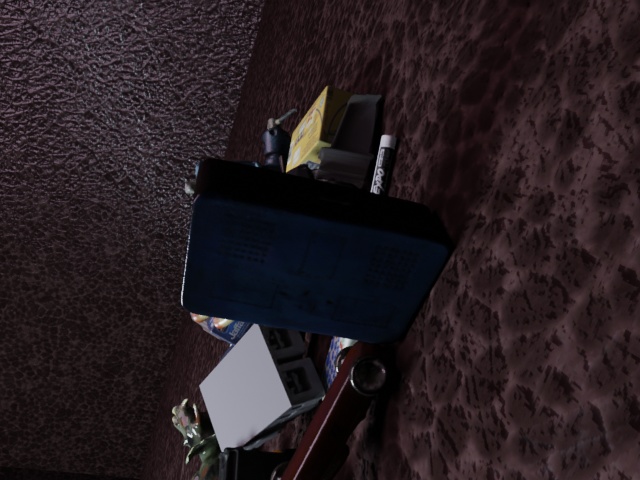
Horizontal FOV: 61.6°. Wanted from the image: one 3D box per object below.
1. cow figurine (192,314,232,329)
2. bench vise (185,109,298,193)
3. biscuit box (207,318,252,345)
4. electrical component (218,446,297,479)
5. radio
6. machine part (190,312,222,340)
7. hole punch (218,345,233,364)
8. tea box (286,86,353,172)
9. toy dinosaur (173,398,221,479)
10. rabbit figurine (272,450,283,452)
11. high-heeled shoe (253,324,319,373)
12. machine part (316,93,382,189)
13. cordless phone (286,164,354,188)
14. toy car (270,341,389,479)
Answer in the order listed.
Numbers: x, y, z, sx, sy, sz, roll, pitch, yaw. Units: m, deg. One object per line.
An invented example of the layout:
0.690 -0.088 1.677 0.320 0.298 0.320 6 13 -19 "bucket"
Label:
-0.149 0.042 0.922 0.127 0.085 0.195 -24 50 27 "cow figurine"
-0.127 -0.122 0.991 0.129 0.241 0.223 -171 78 -70 "bench vise"
-0.127 0.092 0.986 0.202 0.063 0.059 -58 17 -8 "biscuit box"
-0.065 0.317 0.634 0.058 0.115 0.134 121 152 -52 "electrical component"
-0.011 0.016 0.504 0.073 0.230 0.131 -100 25 -58 "radio"
-0.178 0.117 1.084 0.179 0.056 0.179 -44 -31 -35 "machine part"
-0.128 0.218 0.963 0.142 0.092 0.115 -142 71 -75 "hole punch"
0.005 -0.156 0.852 0.169 0.068 0.098 151 130 -66 "tea box"
-0.163 0.432 0.863 0.405 0.131 0.192 -117 39 -54 "toy dinosaur"
-0.105 0.368 0.737 0.173 0.122 0.162 95 178 -51 "rabbit figurine"
-0.077 0.138 0.785 0.145 0.086 0.249 -45 56 35 "high-heeled shoe"
0.044 -0.136 0.724 0.039 0.084 0.139 55 -129 -62 "machine part"
-0.002 -0.003 0.767 0.147 0.089 0.184 -108 17 -59 "cordless phone"
0.010 0.192 0.532 0.202 0.053 0.089 -61 9 -11 "toy car"
